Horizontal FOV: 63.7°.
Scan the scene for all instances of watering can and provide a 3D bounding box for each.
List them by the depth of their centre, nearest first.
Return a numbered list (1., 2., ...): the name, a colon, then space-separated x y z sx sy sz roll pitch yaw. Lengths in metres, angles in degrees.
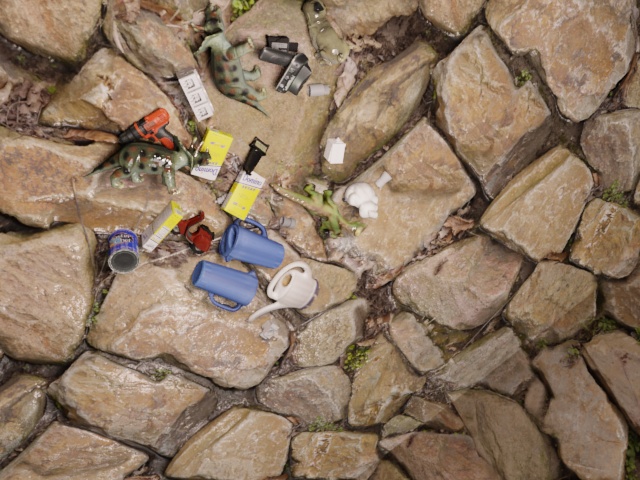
1. watering can: -0.141 0.240 2.213 0.222 0.106 0.345 29 104 -34

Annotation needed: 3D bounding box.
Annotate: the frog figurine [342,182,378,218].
1. frog figurine: 0.175 -0.159 2.071 0.137 0.162 0.121 12 114 -28

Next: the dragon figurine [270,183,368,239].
1. dragon figurine: 0.006 -0.100 1.989 0.409 0.248 0.120 12 120 -31
